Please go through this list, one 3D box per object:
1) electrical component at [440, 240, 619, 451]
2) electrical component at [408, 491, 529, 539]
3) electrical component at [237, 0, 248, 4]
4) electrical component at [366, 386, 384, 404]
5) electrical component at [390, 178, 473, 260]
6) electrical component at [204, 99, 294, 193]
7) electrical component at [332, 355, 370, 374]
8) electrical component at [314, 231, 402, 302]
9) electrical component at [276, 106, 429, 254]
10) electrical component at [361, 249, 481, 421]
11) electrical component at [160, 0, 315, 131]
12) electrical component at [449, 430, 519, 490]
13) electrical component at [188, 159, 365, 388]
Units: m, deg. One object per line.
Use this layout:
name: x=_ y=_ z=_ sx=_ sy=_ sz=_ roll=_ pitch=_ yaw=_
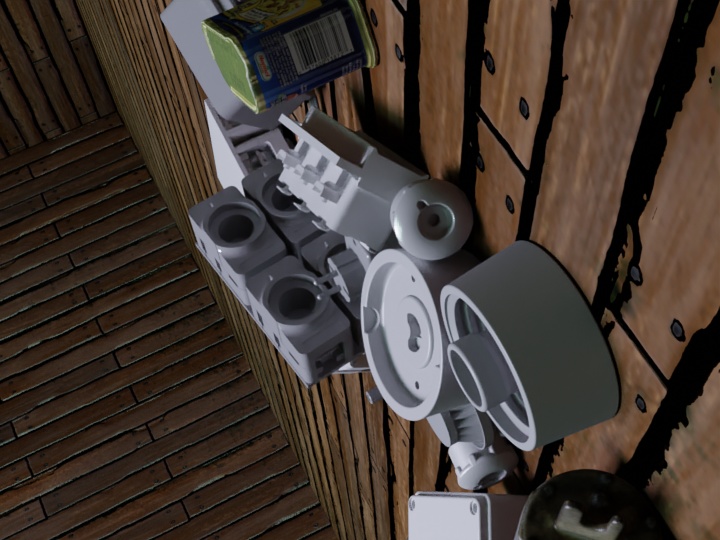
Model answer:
electrical component: x=0.083 y=0.045 z=0.579 sx=0.108 sy=0.060 sz=0.108 roll=60 pitch=168 yaw=21
electrical component: x=0.085 y=0.220 z=0.799 sx=0.109 sy=0.056 sz=0.108 roll=-20 pitch=67 yaw=62
electrical component: x=-0.081 y=-0.226 z=0.798 sx=0.040 sy=0.040 sz=0.046 roll=91 pitch=156 yaw=-66
electrical component: x=0.035 y=0.094 z=0.904 sx=0.035 sy=0.061 sz=0.035 roll=61 pitch=168 yaw=22
electrical component: x=0.039 y=-0.034 z=0.653 sx=0.062 sy=0.048 sz=0.048 roll=-130 pitch=17 yaw=-75
electrical component: x=-0.104 y=-0.102 z=1.117 sx=0.105 sy=0.060 sz=0.186 roll=61 pitch=168 yaw=15
electrical component: x=-0.011 y=0.079 z=1.057 sx=0.064 sy=0.081 sz=0.042 roll=-13 pitch=79 yaw=51
electrical component: x=0.000 y=0.000 z=0.821 sx=0.047 sy=0.076 sz=0.083 roll=57 pitch=166 yaw=36
electrical component: x=-0.010 y=-0.062 z=0.731 sx=0.079 sy=0.063 sz=0.121 roll=24 pitch=-170 yaw=-28
electrical component: x=0.051 y=0.037 z=0.682 sx=0.108 sy=0.060 sz=0.108 roll=30 pitch=123 yaw=60
electrical component: x=-0.091 y=-0.171 z=0.830 sx=0.078 sy=0.057 sz=0.113 roll=3 pitch=-128 yaw=-59
electrical component: x=0.085 y=0.127 z=0.794 sx=0.048 sy=0.048 sz=0.062 roll=81 pitch=167 yaw=-55
electrical component: x=-0.055 y=-0.006 z=0.922 sx=0.186 sy=0.105 sz=0.060 roll=48 pitch=161 yaw=30
